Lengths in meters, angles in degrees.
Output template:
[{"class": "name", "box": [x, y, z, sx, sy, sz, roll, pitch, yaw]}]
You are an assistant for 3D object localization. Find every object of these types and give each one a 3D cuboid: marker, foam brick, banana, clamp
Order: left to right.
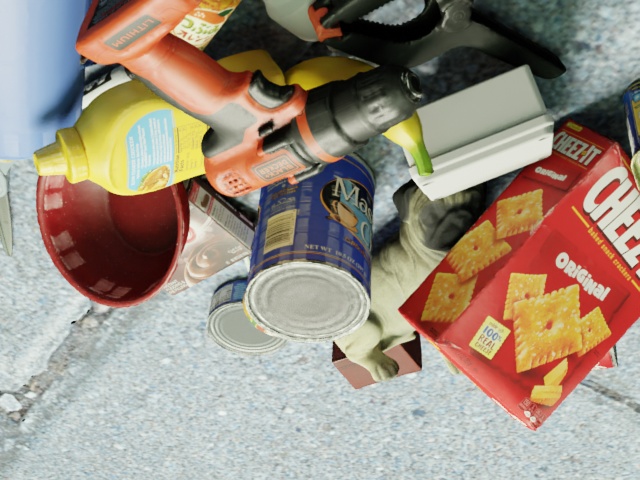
[{"class": "marker", "box": [-0.179, -0.124, 0.874, 0.121, 0.020, 0.020, -23, 130, 27]}, {"class": "banana", "box": [0.014, -0.104, 0.798, 0.037, 0.198, 0.070, -9, 113, -34]}, {"class": "foam brick", "box": [0.057, 0.108, 1.075, 0.078, 0.051, 0.053, -19, 131, 23]}, {"class": "clamp", "box": [0.097, -0.176, 0.748, 0.209, 0.036, 0.165, -6, 136, -15]}]

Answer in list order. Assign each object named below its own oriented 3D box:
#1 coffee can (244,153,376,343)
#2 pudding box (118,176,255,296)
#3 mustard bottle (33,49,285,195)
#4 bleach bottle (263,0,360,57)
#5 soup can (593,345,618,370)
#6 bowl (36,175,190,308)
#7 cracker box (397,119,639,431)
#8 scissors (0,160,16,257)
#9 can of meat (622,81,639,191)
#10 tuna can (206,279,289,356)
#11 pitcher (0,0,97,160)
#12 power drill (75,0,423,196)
[{"class": "coffee can", "box": [-0.006, 0.001, 0.902, 0.103, 0.140, 0.103, 3, 137, 2]}, {"class": "pudding box", "box": [-0.128, -0.004, 0.983, 0.114, 0.039, 0.090, -29, 127, 31]}, {"class": "mustard bottle", "box": [-0.121, -0.081, 0.809, 0.191, 0.058, 0.096, -18, 144, -22]}, {"class": "bleach bottle", "box": [-0.020, -0.226, 0.721, 0.103, 0.068, 0.250, -19, 136, 16]}, {"class": "soup can", "box": [0.232, 0.097, 1.035, 0.102, 0.068, 0.068, -10, 135, 17]}, {"class": "bowl", "box": [-0.167, -0.026, 0.919, 0.162, 0.055, 0.162, 7, 104, 29]}, {"class": "cracker box", "box": [0.193, 0.035, 0.889, 0.213, 0.072, 0.164, -47, 126, 0]}, {"class": "scissors", "box": [-0.307, -0.061, 0.958, 0.096, 0.016, 0.202, 19, 135, -12]}, {"class": "can of meat", "box": [0.287, -0.089, 0.819, 0.102, 0.084, 0.057, -16, 133, 21]}, {"class": "tuna can", "box": [-0.069, 0.078, 1.068, 0.086, 0.033, 0.086, 3, 137, 3]}, {"class": "pitcher", "box": [-0.210, -0.170, 0.753, 0.149, 0.144, 0.243, 45, 146, 22]}, {"class": "power drill", "box": [-0.050, -0.110, 0.704, 0.185, 0.057, 0.187, -22, 132, 36]}]
